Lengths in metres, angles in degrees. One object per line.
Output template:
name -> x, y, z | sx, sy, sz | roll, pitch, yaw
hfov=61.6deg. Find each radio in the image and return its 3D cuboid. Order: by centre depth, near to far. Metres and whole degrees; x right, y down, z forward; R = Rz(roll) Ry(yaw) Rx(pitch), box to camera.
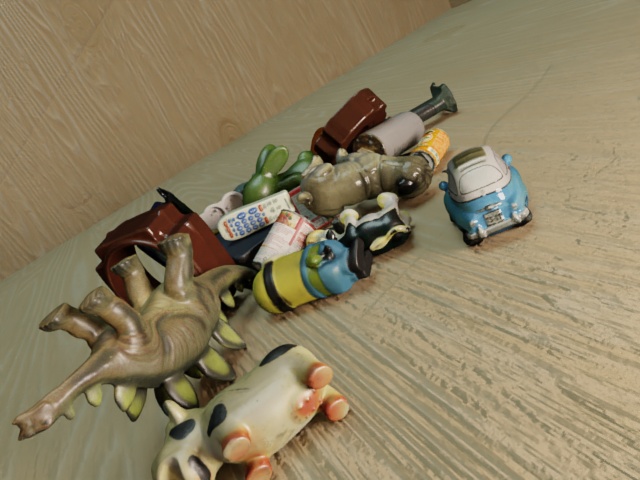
radio -> -0.135, 0.017, 1.015 | 0.131, 0.073, 0.230 | -38, 23, -25

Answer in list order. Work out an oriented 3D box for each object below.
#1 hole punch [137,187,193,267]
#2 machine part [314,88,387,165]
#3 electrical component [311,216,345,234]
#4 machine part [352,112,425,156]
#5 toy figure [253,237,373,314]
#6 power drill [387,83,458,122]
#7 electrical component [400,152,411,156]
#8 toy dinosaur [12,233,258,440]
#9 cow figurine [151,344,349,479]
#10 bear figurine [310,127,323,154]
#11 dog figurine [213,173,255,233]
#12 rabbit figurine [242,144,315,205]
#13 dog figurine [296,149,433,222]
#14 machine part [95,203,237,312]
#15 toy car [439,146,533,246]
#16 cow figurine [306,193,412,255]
hole punch -> -0.270, -0.011, 0.995 | 0.092, 0.142, 0.116 | -39, 35, 14
machine part -> 0.064, -0.219, 1.083 | 0.179, 0.056, 0.179 | -45, -11, -11
electrical component -> -0.001, -0.003, 0.915 | 0.102, 0.045, 0.078 | -13, 24, 39
machine part -> 0.142, -0.202, 1.082 | 0.079, 0.079, 0.243 | -11, 17, 42
toy figure -> -0.016, 0.050, 0.761 | 0.180, 0.082, 0.089 | -15, 22, 30
power drill -> 0.210, -0.296, 1.291 | 0.207, 0.085, 0.232 | -27, 21, -4
electrical component -> 0.162, -0.151, 1.086 | 0.094, 0.021, 0.063 | -10, 28, 43
toy dinosaur -> -0.184, 0.101, 0.686 | 0.105, 0.198, 0.471 | -18, 15, 26
cow figurine -> -0.082, 0.177, 0.535 | 0.195, 0.085, 0.127 | -37, 27, -13
bear figurine -> 0.008, -0.157, 1.211 | 0.132, 0.120, 0.196 | 19, 68, 9
dog figurine -> -0.188, -0.047, 1.189 | 0.219, 0.108, 0.192 | -38, 16, -13
rabbit figurine -> -0.072, -0.108, 1.059 | 0.170, 0.159, 0.121 | -15, 17, -26
dog figurine -> 0.075, -0.094, 0.910 | 0.191, 0.121, 0.172 | 6, 40, 47
machine part -> -0.254, 0.053, 0.893 | 0.201, 0.201, 0.087 | -17, 27, 30
toy car -> 0.209, -0.068, 0.707 | 0.109, 0.102, 0.162 | -24, 19, 19
cow figurine -> 0.055, 0.000, 0.809 | 0.167, 0.068, 0.098 | -24, 27, 17
